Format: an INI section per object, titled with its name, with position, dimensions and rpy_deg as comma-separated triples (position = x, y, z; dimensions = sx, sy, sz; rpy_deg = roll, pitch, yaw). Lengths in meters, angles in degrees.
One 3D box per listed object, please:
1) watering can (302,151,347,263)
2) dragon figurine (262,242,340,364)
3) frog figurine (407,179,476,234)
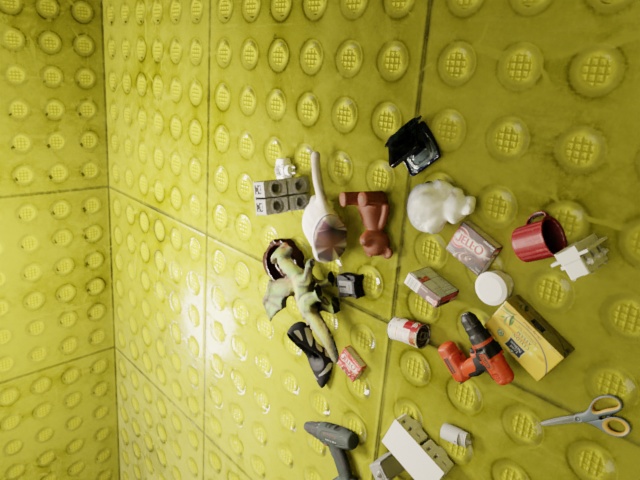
[watering can]
position = 0.005, -0.079, 1.563
dimensions = 0.228, 0.104, 0.341
rpy_deg = -126, 32, -61
[dragon figurine]
position = -0.074, 0.199, 1.653
dimensions = 0.241, 0.121, 0.416
rpy_deg = -17, 72, 28
[frog figurine]
position = 0.298, -0.079, 1.277
dimensions = 0.161, 0.122, 0.137
rpy_deg = 22, 95, 54
